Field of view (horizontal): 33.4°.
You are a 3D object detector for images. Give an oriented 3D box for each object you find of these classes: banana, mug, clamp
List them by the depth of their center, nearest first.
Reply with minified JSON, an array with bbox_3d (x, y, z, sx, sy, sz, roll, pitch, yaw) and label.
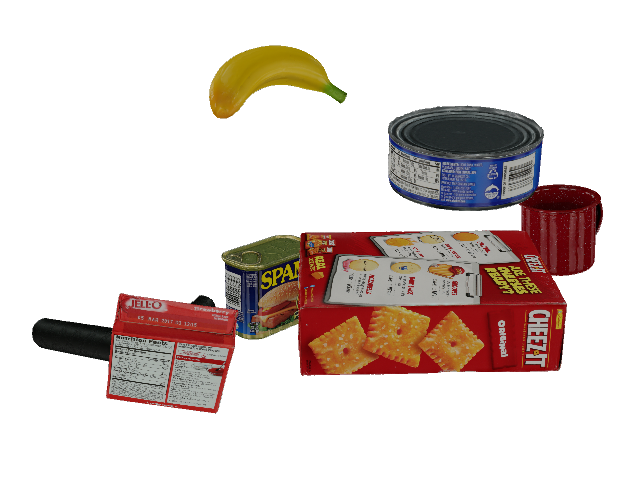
[{"bbox_3d":[-0.125,0.086,0.874,0.164,0.036,0.210,-11,16,-32],"label":"clamp"},{"bbox_3d":[-0.048,-0.151,0.989,0.070,0.037,0.197,42,33,21],"label":"banana"},{"bbox_3d":[0.281,-0.014,1.223,0.117,0.081,0.093,-20,26,-34],"label":"mug"}]

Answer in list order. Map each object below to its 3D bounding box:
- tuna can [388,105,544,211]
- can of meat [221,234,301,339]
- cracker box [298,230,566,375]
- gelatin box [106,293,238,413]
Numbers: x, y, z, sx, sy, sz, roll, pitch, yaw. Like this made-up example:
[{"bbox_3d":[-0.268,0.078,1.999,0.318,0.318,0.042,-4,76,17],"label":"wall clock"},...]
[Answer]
[{"bbox_3d":[0.080,-0.047,0.598,0.086,0.034,0.086,-1,24,0],"label":"tuna can"},{"bbox_3d":[-0.054,0.049,1.127,0.058,0.084,0.101,18,26,40],"label":"can of meat"},{"bbox_3d":[0.087,0.052,0.926,0.213,0.072,0.164,0,22,-1],"label":"cracker box"},{"bbox_3d":[-0.093,0.071,0.663,0.073,0.030,0.089,9,-38,-8],"label":"gelatin box"}]
